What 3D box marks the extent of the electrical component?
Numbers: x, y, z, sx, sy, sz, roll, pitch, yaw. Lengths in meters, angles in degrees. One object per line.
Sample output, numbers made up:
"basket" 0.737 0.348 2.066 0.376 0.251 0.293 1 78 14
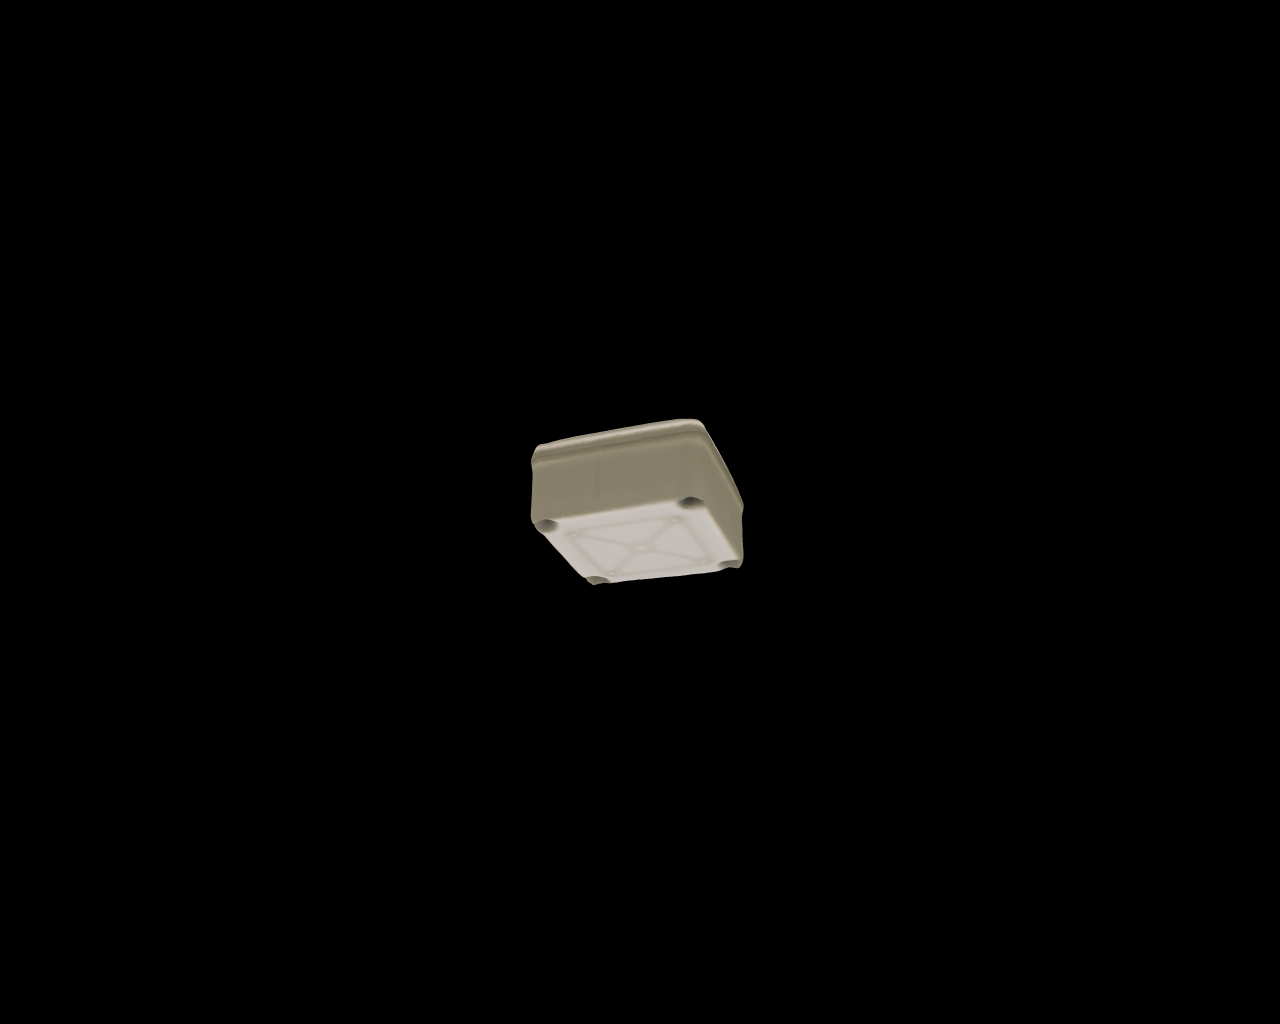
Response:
"electrical component" 0.001 -0.003 0.650 0.109 0.056 0.108 -8 -28 16
